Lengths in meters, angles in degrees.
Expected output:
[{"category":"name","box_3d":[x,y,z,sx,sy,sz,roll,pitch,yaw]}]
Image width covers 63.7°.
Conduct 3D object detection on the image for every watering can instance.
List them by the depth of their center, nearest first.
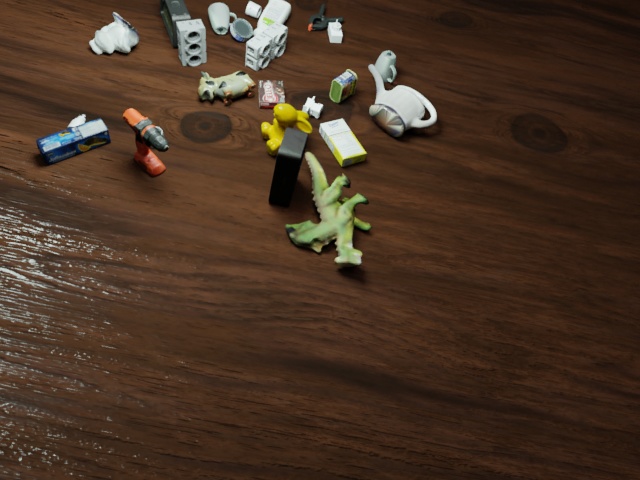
[{"category":"watering can","box_3d":[0.262,-0.506,1.890,0.228,0.350,0.101,-42,-18,-30]}]

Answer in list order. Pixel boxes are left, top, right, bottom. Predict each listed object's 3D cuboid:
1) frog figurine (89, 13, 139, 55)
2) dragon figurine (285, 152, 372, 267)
[{"category":"frog figurine","box_3d":[-0.741,-0.722,1.862,0.138,0.159,0.122,40,4,6]},{"category":"dragon figurine","box_3d":[0.005,-0.078,1.559,0.245,0.415,0.119,-34,-24,-20]}]
